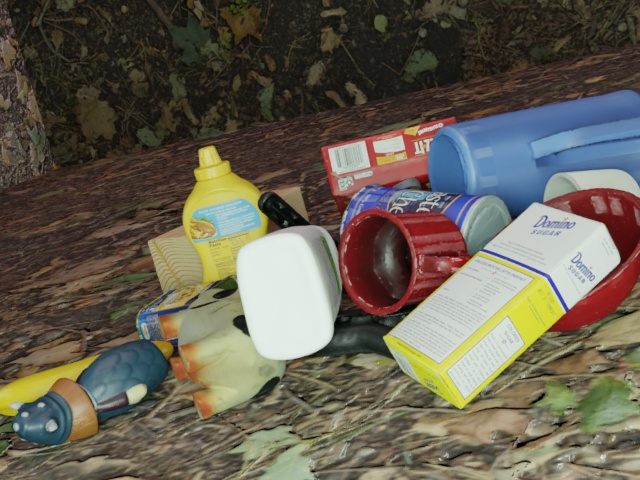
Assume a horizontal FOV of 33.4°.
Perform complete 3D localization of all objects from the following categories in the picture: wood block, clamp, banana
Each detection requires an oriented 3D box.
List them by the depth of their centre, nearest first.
[{"bbox_3d":[0.056,0.080,0.967,0.172,0.039,0.120,2,9,44],"label":"clamp"},{"bbox_3d":[-0.243,0.137,1.062,0.197,0.037,0.070,-16,13,-4],"label":"banana"},{"bbox_3d":[-0.008,0.001,1.206,0.036,0.164,0.210,-50,7,-2],"label":"clamp"},{"bbox_3d":[-0.108,0.007,1.367,0.090,0.091,0.205,-6,15,39],"label":"wood block"}]

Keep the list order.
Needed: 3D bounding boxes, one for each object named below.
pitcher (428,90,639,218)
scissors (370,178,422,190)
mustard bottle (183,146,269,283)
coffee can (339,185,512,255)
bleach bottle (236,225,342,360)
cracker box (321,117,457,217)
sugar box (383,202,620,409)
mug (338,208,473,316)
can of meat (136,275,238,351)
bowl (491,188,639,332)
[{"bbox_3d":[0.252,-0.091,1.180,0.242,0.149,0.145,-10,38,-18],"label":"pitcher"},{"bbox_3d":[0.073,-0.030,1.282,0.096,0.016,0.202,-18,-17,-3],"label":"scissors"},{"bbox_3d":[-0.102,-0.011,1.196,0.096,0.191,0.058,-14,12,5],"label":"mustard bottle"},{"bbox_3d":[0.104,0.002,1.050,0.141,0.103,0.102,8,23,36],"label":"coffee can"},{"bbox_3d":[-0.013,0.038,0.952,0.068,0.102,0.250,-14,0,8],"label":"bleach bottle"},{"bbox_3d":[0.099,-0.072,1.344,0.164,0.072,0.213,-13,-15,4],"label":"cracker box"},{"bbox_3d":[0.142,0.047,0.836,0.176,0.048,0.093,-38,26,-12],"label":"sugar box"},{"bbox_3d":[0.085,0.017,0.940,0.081,0.093,0.117,-5,4,-43],"label":"mug"},{"bbox_3d":[-0.137,0.082,1.145,0.084,0.057,0.102,-12,11,24],"label":"can of meat"},{"bbox_3d":[0.211,0.027,0.905,0.162,0.055,0.162,-27,26,14],"label":"bowl"}]
